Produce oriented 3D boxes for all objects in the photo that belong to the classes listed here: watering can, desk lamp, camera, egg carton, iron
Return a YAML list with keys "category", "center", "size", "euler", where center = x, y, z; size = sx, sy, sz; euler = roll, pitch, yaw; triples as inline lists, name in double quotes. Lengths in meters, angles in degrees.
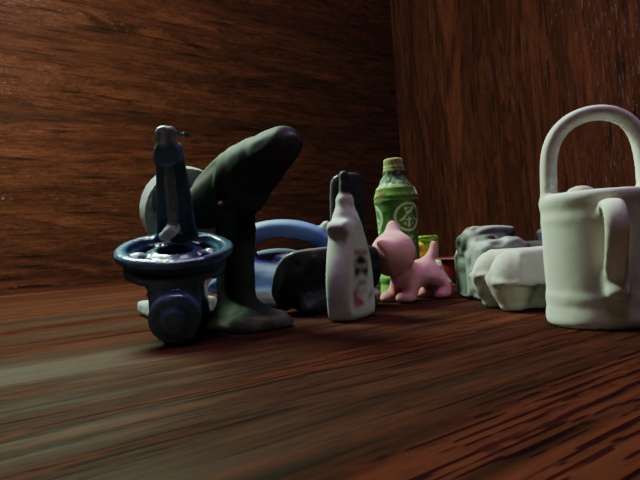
- category: "watering can"
  center: [0.249, -0.023, 0.521]
  size: [0.101, 0.194, 0.173]
  euler: [-4, -1, -6]
- category: "desk lamp"
  center: [-0.211, 0.005, 0.835]
  size: [0.118, 0.213, 0.202]
  euler: [-3, -1, -29]
- category: "camera"
  center: [0.265, 0.028, 0.793]
  size: [0.137, 0.101, 0.143]
  euler: [-4, -1, -4]
- category: "egg carton"
  center: [0.257, 0.042, 0.665]
  size: [0.150, 0.069, 0.107]
  euler: [-4, -1, -9]
- category: "iron"
  center: [-0.040, 0.030, 0.893]
  size: [0.258, 0.141, 0.119]
  euler: [-4, -1, 5]

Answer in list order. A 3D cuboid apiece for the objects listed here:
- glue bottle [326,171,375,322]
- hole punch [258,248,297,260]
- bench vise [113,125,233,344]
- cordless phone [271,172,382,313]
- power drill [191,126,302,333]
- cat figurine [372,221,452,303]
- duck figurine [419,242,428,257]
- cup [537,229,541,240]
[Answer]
- category: "glue bottle"
  center: [0.032, 0.005, 0.670]
  size: [0.037, 0.173, 0.078]
  euler: [-4, -1, 26]
- category: "hole punch"
  center: [-0.088, 0.063, 1.138]
  size: [0.108, 0.091, 0.101]
  euler: [-4, -1, -1]
- category: "bench vise"
  center: [-0.171, -0.005, 0.633]
  size: [0.122, 0.220, 0.206]
  euler: [-3, -1, -28]
- category: "cordless phone"
  center: [0.007, 0.003, 0.772]
  size: [0.148, 0.185, 0.094]
  euler: [-3, -1, -28]
- category: "power drill"
  center: [-0.085, -0.005, 0.645]
  size: [0.076, 0.208, 0.228]
  euler: [-3, -1, -38]
- category: "cat figurine"
  center: [0.124, 0.029, 0.824]
  size: [0.128, 0.118, 0.067]
  euler: [-3, -1, -30]
- category: "duck figurine"
  center: [0.180, 0.045, 1.049]
  size: [0.077, 0.086, 0.105]
  euler: [-5, -1, 37]
- category: "cup"
  center: [0.469, 0.021, 1.071]
  size: [0.092, 0.095, 0.117]
  euler: [-3, -1, -37]
